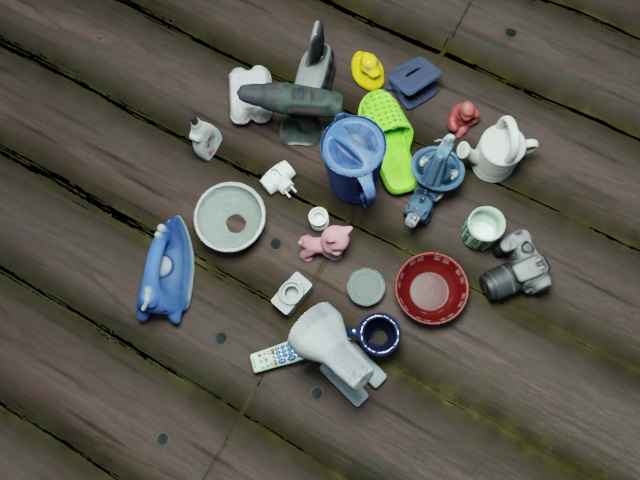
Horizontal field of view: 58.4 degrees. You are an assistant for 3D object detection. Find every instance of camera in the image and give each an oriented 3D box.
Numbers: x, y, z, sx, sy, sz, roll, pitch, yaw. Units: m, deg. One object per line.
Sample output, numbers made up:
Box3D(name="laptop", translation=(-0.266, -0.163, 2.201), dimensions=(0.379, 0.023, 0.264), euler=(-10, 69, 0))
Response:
Box3D(name="camera", translation=(0.416, 0.064, 1.249), dimensions=(0.137, 0.101, 0.143), euler=(-23, 76, -2))

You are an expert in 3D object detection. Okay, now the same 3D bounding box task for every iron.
Box3D(name="iron", translation=(-0.354, 0.052, 1.279), dimensions=(0.118, 0.141, 0.258), euler=(3, 77, 5))

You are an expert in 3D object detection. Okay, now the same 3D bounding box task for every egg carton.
Box3D(name="egg carton", translation=(-0.168, -0.354, 1.402), dimensions=(0.107, 0.069, 0.150), euler=(-6, 76, 2))

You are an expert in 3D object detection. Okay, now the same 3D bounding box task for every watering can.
Box3D(name="watering can", translation=(0.394, -0.201, 1.266), dimensions=(0.173, 0.194, 0.101), euler=(-29, 76, -3))

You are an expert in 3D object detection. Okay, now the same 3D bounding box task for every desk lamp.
Box3D(name="desk lamp", translation=(0.041, 0.236, 1.173), dimensions=(0.203, 0.213, 0.118), euler=(44, 83, 12))

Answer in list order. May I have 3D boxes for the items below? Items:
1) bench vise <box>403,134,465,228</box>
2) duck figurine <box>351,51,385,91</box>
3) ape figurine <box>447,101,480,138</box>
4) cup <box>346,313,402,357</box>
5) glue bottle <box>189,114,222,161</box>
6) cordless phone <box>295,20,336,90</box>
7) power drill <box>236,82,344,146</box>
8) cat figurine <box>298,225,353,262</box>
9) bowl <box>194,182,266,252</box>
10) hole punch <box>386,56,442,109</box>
Box3D(name="bench vise", translation=(0.254, -0.128, 1.243), dimensions=(0.121, 0.220, 0.207), euler=(8, 77, 6))
Box3D(name="duck figurine", translation=(0.116, -0.425, 1.392), dimensions=(0.077, 0.086, 0.104), euler=(-30, 76, -4))
Box3D(name="ape figurine", translation=(0.338, -0.293, 1.344), dimensions=(0.078, 0.092, 0.076), euler=(-8, 76, 2))
Box3D(name="cup", translation=(0.114, 0.206, 1.236), dimensions=(0.117, 0.095, 0.092), euler=(4, 77, 5))
Box3D(name="glue bottle", translation=(-0.274, -0.248, 1.330), dimensions=(0.037, 0.173, 0.078), euler=(23, 79, 9))
Box3D(name="cordless phone", translation=(-0.020, -0.415, 1.347), dimensions=(0.094, 0.185, 0.148), euler=(9, 77, 6))
Box3D(name="power drill", translation=(-0.059, -0.291, 1.308), dimensions=(0.229, 0.208, 0.075), euler=(1, 76, 4))
Box3D(name="cat figurine", translation=(0.012, 0.005, 1.280), dimensions=(0.127, 0.118, 0.067), euler=(-5, 76, 3))
Box3D(name="bowl", translation=(-0.202, -0.046, 1.327), dimensions=(0.167, 0.075, 0.167), euler=(-1, 76, 3))
Box3D(name="hole punch", translation=(0.224, -0.386, 1.374), dimensions=(0.109, 0.091, 0.101), euler=(-33, 77, -4))
